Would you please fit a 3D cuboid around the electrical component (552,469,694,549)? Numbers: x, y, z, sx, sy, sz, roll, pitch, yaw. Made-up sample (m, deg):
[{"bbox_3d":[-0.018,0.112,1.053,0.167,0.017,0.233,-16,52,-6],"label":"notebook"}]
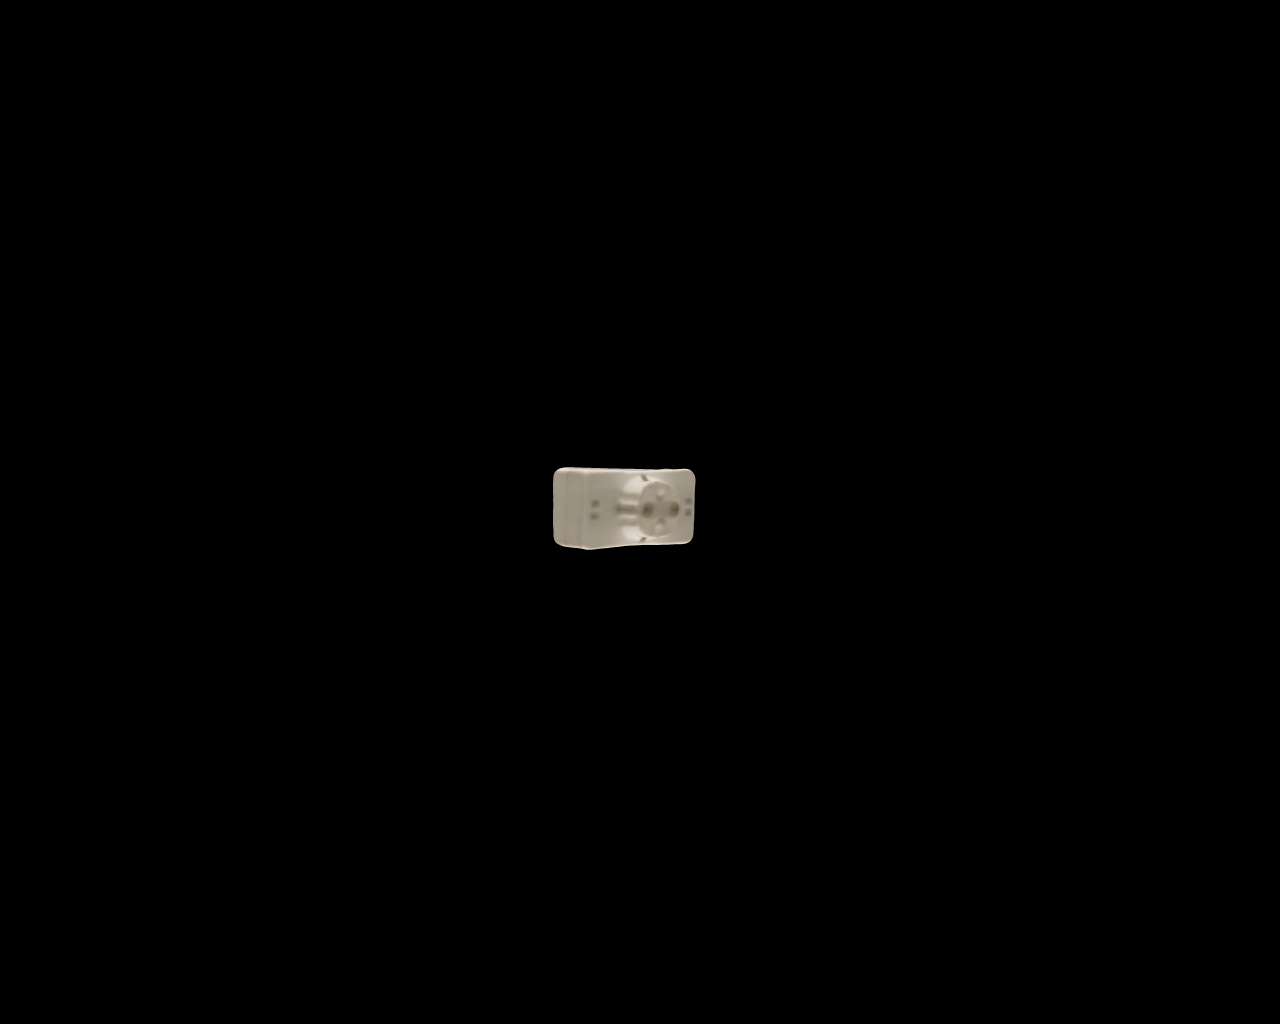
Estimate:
[{"bbox_3d":[0.001,-0.003,0.650,0.083,0.047,0.075,-1,3,-34],"label":"electrical component"}]
